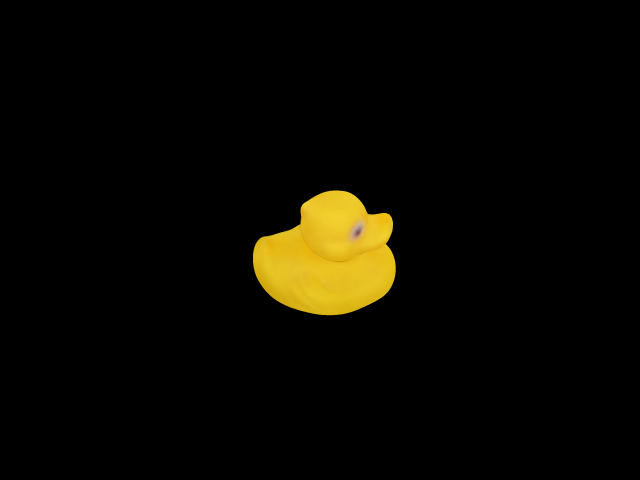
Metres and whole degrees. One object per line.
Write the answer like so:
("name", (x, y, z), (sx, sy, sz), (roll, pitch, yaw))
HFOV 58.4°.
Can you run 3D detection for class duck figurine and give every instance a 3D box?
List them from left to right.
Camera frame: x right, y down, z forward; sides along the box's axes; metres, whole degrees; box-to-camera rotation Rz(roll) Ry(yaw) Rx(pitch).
("duck figurine", (0.004, 0.001, 0.400), (0.104, 0.086, 0.077), (0, 53, 0))
